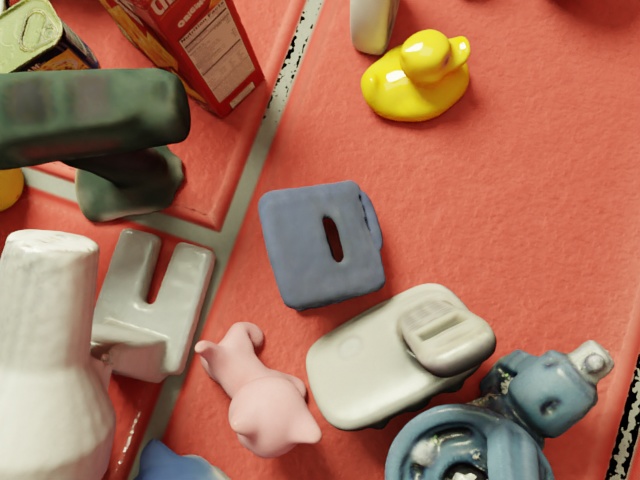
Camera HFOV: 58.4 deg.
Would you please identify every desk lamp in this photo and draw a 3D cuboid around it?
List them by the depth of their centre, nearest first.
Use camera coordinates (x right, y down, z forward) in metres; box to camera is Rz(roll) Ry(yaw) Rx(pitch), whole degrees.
[{"bbox_3d":[-0.184,0.079,0.446,0.118,0.213,0.203,14,82,8],"label":"desk lamp"}]

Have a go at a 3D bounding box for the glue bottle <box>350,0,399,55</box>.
[{"bbox_3d":[0.049,-0.234,0.494,0.037,0.173,0.078,15,83,8],"label":"glue bottle"}]

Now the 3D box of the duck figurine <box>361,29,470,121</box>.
[{"bbox_3d":[0.089,-0.157,0.523,0.104,0.086,0.077,-13,80,3],"label":"duck figurine"}]

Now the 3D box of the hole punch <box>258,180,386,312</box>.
[{"bbox_3d":[0.005,0.002,0.503,0.101,0.091,0.108,-16,80,3],"label":"hole punch"}]

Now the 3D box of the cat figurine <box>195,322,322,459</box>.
[{"bbox_3d":[-0.056,0.128,0.475,0.067,0.118,0.127,-44,80,-2],"label":"cat figurine"}]

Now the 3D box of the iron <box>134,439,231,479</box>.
[{"bbox_3d":[-0.085,0.284,0.441,0.258,0.141,0.119,41,87,10],"label":"iron"}]

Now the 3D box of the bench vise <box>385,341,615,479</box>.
[{"bbox_3d":[0.123,0.145,0.404,0.121,0.220,0.207,28,85,9],"label":"bench vise"}]

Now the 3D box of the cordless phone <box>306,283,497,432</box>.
[{"bbox_3d":[0.058,0.091,0.436,0.147,0.185,0.094,-31,79,0],"label":"cordless phone"}]

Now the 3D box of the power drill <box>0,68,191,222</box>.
[{"bbox_3d":[-0.208,-0.074,0.475,0.229,0.208,0.075,-12,80,3],"label":"power drill"}]
